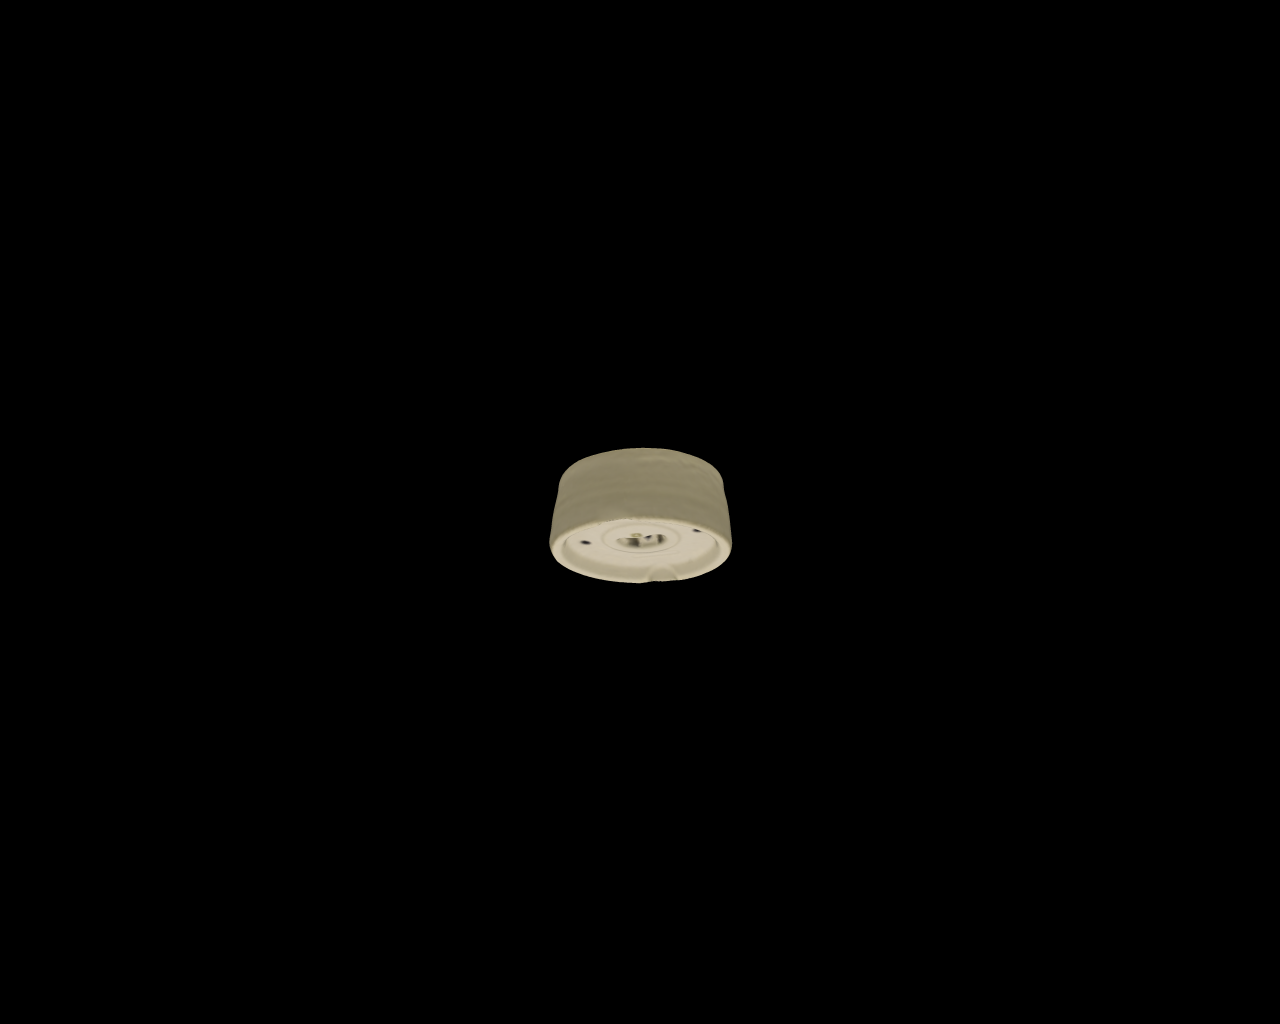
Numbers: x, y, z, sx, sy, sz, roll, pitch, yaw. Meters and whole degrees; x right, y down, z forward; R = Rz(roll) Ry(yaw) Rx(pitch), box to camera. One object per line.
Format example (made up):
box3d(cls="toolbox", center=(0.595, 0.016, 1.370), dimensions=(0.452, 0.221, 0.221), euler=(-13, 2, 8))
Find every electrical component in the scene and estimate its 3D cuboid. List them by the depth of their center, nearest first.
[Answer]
box3d(cls="electrical component", center=(0.001, -0.003, 0.650), dimensions=(0.108, 0.060, 0.108), euler=(0, -23, 0))
